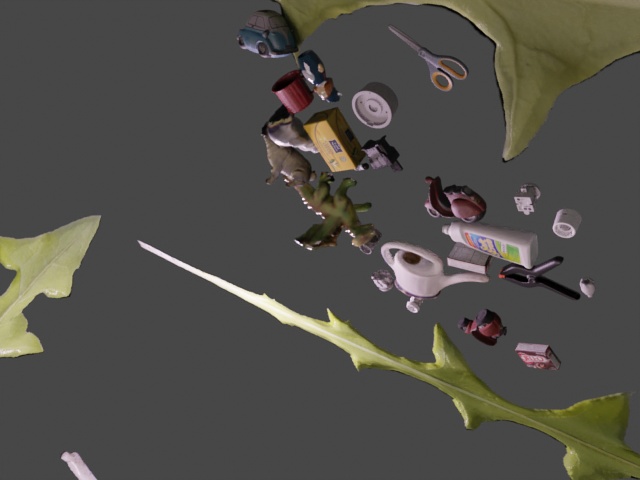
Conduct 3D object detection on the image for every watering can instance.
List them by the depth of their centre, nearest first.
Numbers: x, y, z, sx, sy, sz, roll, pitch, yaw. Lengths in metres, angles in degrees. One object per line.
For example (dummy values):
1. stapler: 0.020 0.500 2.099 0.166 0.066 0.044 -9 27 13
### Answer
1. watering can: 0.351 0.111 1.624 0.350 0.106 0.219 22 148 24

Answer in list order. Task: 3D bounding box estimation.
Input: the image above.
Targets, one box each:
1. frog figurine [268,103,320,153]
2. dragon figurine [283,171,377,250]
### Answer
1. frog figurine: -0.073 -0.305 1.493 0.157 0.122 0.140 50 -178 -37
2. dragon figurine: 0.005 -0.080 1.597 0.412 0.247 0.119 15 148 30
